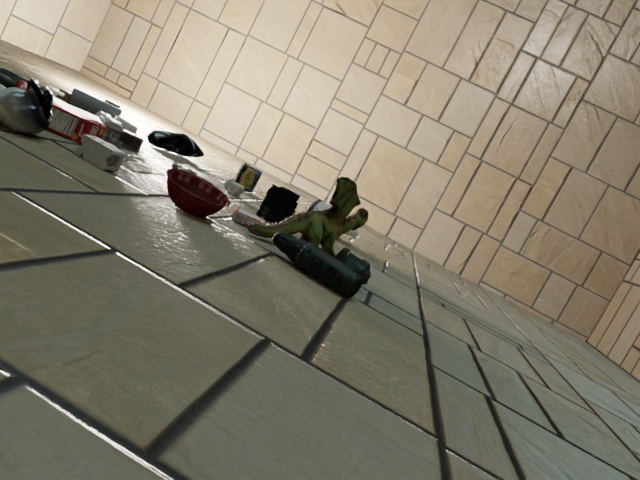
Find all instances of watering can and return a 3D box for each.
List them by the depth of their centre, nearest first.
[{"bbox_3d":[0.040,-0.077,2.014,0.225,0.103,0.348,28,7,11],"label":"watering can"}]

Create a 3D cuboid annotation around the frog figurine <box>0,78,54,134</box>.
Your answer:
[{"bbox_3d":[-0.658,-0.279,1.085,0.159,0.121,0.139,-9,21,-4],"label":"frog figurine"}]

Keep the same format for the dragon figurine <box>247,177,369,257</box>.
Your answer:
[{"bbox_3d":[0.004,-0.069,1.380,0.124,0.241,0.407,37,9,35],"label":"dragon figurine"}]
